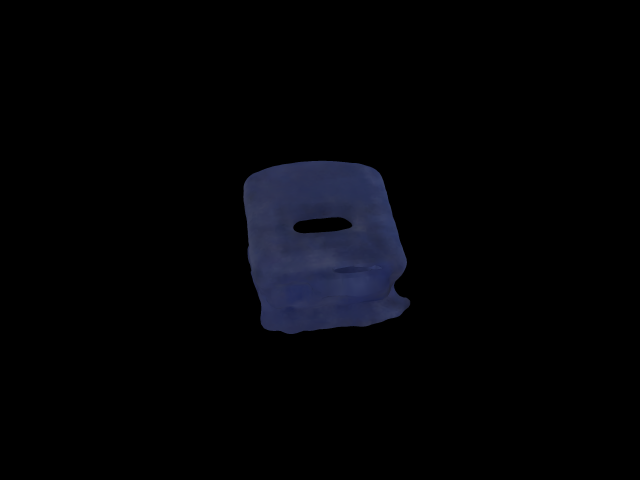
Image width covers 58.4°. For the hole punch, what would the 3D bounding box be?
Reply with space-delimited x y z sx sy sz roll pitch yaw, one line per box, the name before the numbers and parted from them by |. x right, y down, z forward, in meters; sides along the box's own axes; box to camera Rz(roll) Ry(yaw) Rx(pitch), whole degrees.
hole punch | 0.004 0.001 0.400 0.109 0.091 0.101 -5 28 -10
